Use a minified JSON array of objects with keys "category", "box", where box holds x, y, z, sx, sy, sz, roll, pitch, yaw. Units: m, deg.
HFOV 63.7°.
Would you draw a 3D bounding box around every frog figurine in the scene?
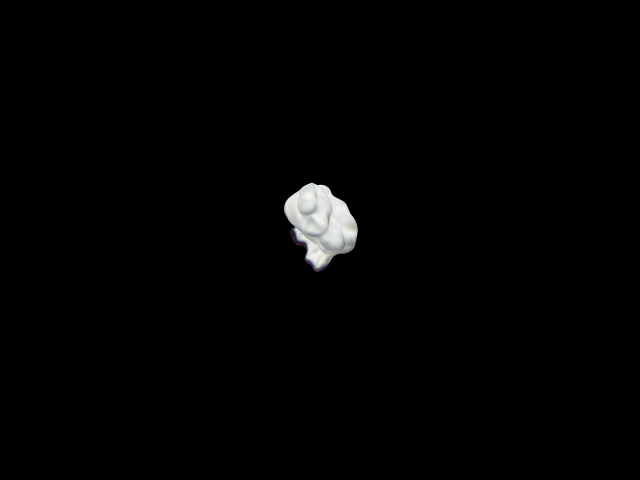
[{"category":"frog figurine","box":[0.003,-0.043,0.850,0.123,0.141,0.155,-5,-42,-4]}]
